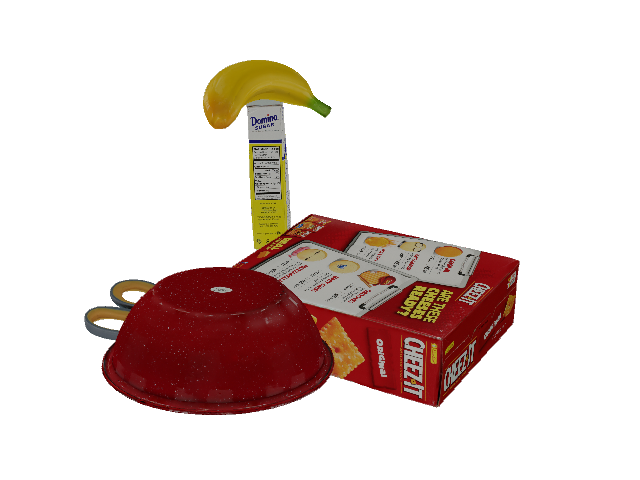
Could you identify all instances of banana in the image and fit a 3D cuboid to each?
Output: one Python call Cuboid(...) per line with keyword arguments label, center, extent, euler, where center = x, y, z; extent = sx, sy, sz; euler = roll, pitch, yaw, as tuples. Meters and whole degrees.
Cuboid(label="banana", center=(-0.058, -0.136, 0.971), extent=(0.070, 0.037, 0.197), euler=(36, 26, 19))

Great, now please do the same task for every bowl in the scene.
Cuboid(label="bowl", center=(-0.069, 0.059, 0.735), extent=(0.162, 0.055, 0.162), euler=(2, 19, -1))

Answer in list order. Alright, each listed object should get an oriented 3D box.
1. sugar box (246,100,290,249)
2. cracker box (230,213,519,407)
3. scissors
Cuboid(label="sugar box", center=(-0.060, -0.088, 1.227), extent=(0.048, 0.176, 0.093), euler=(-4, 26, 0))
Cuboid(label="cracker box", center=(0.040, 0.054, 0.915), extent=(0.214, 0.072, 0.163), euler=(14, 28, 28))
Cuboid(label="scissors", center=(-0.121, 0.070, 1.019), extent=(0.201, 0.016, 0.096), euler=(2, 32, -6))
